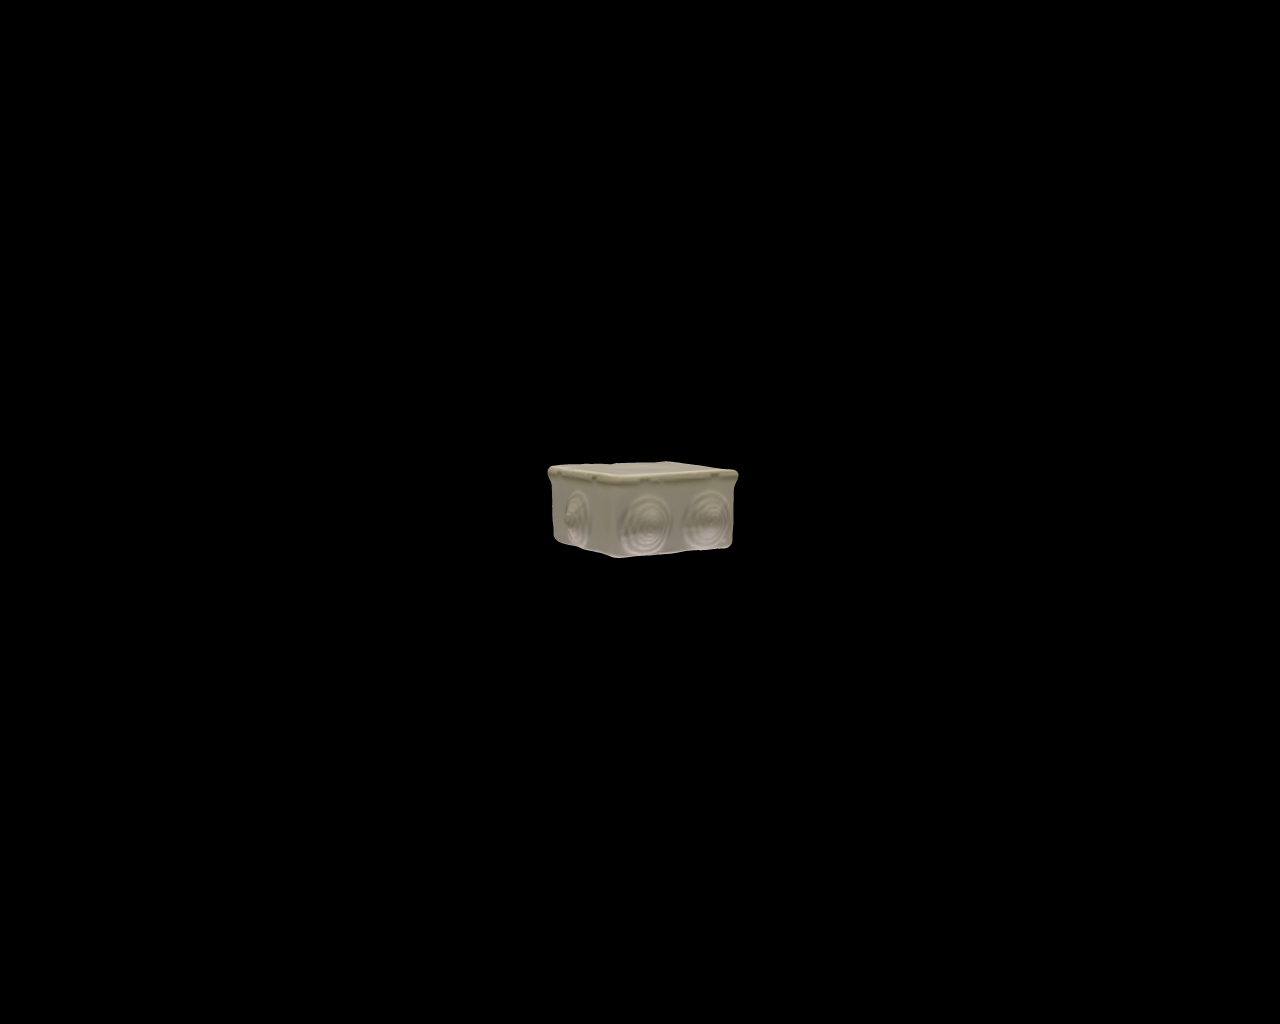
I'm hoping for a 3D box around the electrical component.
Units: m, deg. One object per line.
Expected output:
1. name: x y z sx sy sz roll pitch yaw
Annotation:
1. electrical component: 0.001 -0.003 0.650 0.100 0.048 0.100 -4 8 -29
